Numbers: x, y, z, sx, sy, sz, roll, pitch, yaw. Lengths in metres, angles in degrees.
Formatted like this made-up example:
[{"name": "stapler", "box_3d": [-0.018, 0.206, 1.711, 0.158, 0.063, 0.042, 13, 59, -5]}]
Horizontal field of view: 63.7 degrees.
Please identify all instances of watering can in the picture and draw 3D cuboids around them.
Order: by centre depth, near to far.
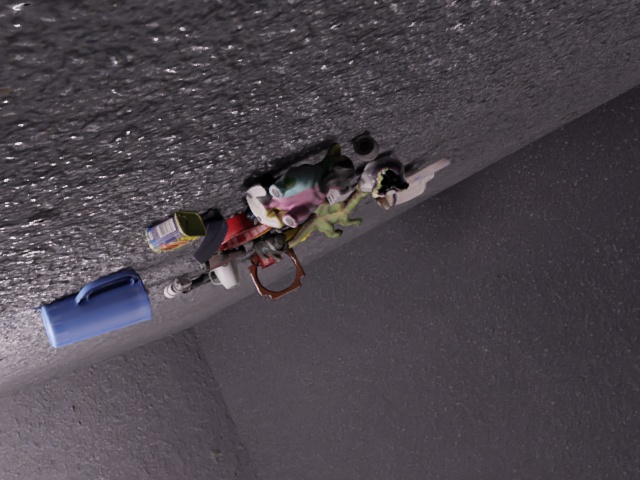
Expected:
[{"name": "watering can", "box_3d": [0.321, -0.207, 1.858, 0.226, 0.104, 0.344, -24, 173, -15]}]

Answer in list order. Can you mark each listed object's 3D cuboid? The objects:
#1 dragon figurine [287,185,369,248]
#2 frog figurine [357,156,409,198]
[{"name": "dragon figurine", "box_3d": [0.005, -0.087, 1.728, 0.410, 0.124, 0.239, -29, 156, 0]}, {"name": "frog figurine", "box_3d": [0.168, -0.193, 1.508, 0.138, 0.120, 0.162, -34, -150, -6]}]
